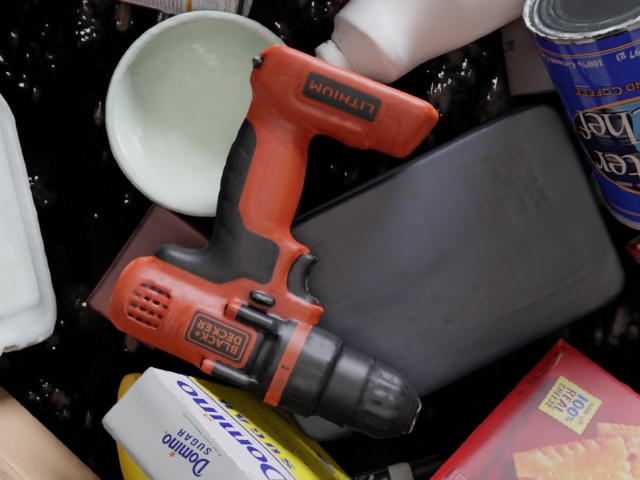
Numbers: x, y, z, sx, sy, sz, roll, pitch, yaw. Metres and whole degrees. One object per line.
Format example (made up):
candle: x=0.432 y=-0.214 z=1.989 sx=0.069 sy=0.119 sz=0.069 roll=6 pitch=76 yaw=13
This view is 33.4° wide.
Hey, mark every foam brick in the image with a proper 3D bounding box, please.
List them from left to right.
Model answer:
foam brick: x=-0.100 y=0.021 z=0.667 sx=0.051 sy=0.053 sz=0.078 roll=34 pitch=92 yaw=-1

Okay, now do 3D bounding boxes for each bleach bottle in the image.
bleach bottle: x=0.105 y=-0.165 z=0.641 sx=0.251 sy=0.103 sz=0.068 roll=-34 pitch=121 yaw=1

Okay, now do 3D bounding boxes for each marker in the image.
marker: x=0.028 y=0.159 z=0.688 sx=0.121 sy=0.020 sz=0.020 roll=-16 pitch=92 yaw=0

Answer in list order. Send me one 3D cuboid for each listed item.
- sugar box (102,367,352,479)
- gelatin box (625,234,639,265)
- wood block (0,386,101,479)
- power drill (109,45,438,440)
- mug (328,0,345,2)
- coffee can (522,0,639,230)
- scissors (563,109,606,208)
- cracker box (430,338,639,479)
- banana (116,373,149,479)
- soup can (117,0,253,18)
sugar box: x=-0.040 y=0.124 z=0.599 sx=0.048 sy=0.176 sz=0.093 roll=-47 pitch=68 yaw=1
gelatin box: x=0.255 y=0.006 z=0.682 sx=0.089 sy=0.030 sz=0.073 roll=-38 pitch=90 yaw=0
wood block: x=-0.200 y=0.163 z=0.650 sx=0.206 sy=0.091 sz=0.090 roll=44 pitch=91 yaw=-2
power drill: x=-0.004 y=0.001 z=0.594 sx=0.184 sy=0.057 sz=0.187 roll=23 pitch=90 yaw=1
mug: x=0.013 y=-0.200 z=0.628 sx=0.093 sy=0.081 sz=0.117 roll=5 pitch=101 yaw=24
coffee can: x=0.187 y=-0.088 z=0.597 sx=0.103 sy=0.103 sz=0.140 roll=-34 pitch=122 yaw=0
scissors: x=0.257 y=-0.063 z=0.687 sx=0.201 sy=0.016 sz=0.096 roll=3 pitch=93 yaw=0
cracker box: x=0.167 y=0.181 z=0.596 sx=0.214 sy=0.072 sz=0.164 roll=37 pitch=63 yaw=25
banana: x=-0.073 y=0.173 z=0.668 sx=0.198 sy=0.037 sz=0.069 roll=44 pitch=67 yaw=7
soup can: x=-0.090 y=-0.173 z=0.654 sx=0.102 sy=0.068 sz=0.068 roll=14 pitch=91 yaw=-2
